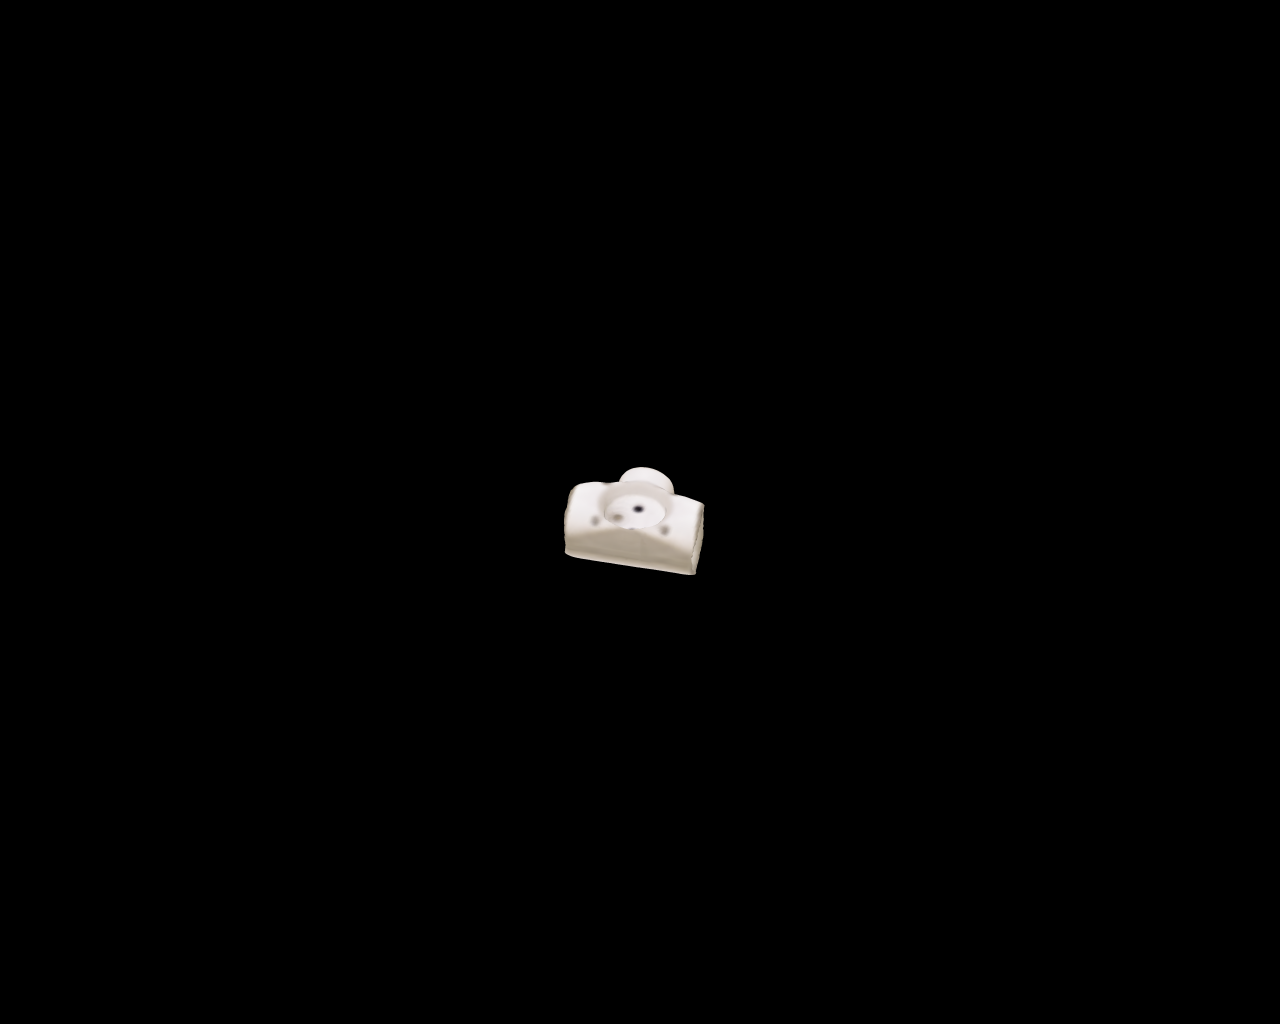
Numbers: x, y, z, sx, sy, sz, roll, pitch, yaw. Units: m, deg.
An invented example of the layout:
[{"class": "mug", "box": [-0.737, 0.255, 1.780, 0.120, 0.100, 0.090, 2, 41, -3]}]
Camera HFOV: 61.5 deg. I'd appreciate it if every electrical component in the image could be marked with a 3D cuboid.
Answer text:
[{"class": "electrical component", "box": [0.001, -0.003, 0.650, 0.077, 0.079, 0.044, 9, -43, 8]}]
